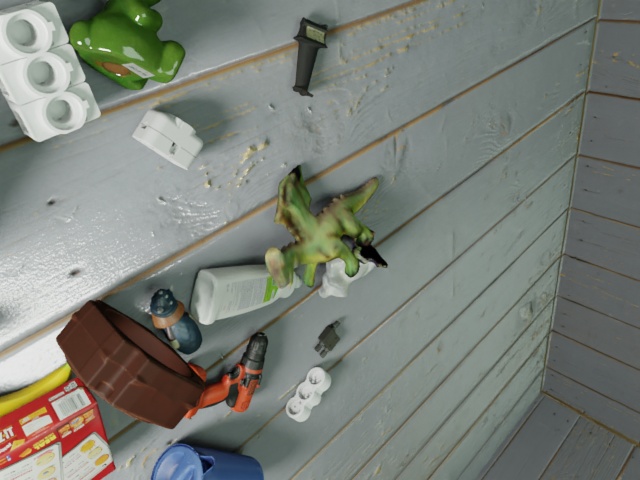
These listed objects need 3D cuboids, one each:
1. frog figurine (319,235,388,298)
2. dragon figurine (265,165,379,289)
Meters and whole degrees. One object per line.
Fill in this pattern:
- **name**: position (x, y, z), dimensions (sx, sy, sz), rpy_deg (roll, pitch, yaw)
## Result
- **frog figurine**: position (0.058, 0.065, 1.222), dimensions (0.157, 0.124, 0.137), rpy_deg (-40, 159, 28)
- **dragon figurine**: position (0.003, -0.055, 1.085), dimensions (0.238, 0.122, 0.419), rpy_deg (54, 48, -37)
